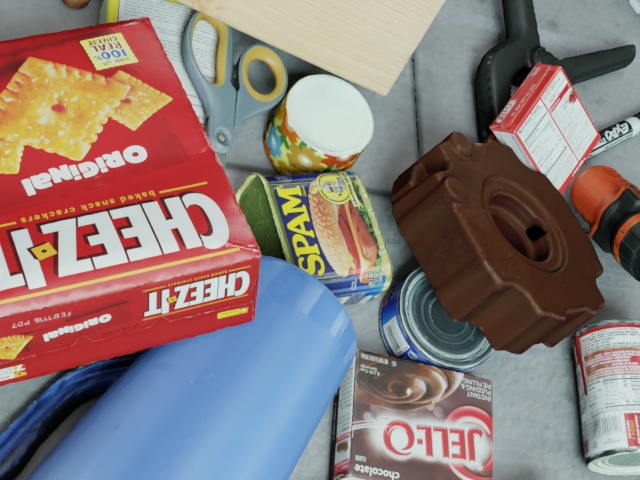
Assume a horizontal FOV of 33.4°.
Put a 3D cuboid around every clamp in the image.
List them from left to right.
[{"bbox_3d":[0.183,-0.160,0.936,0.164,0.036,0.209,43,58,-8],"label":"clamp"}]

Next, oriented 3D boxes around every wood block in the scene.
[{"bbox_3d":[-0.022,-0.193,0.779,0.205,0.091,0.090,18,23,-39],"label":"wood block"}]

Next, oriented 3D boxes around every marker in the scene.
[{"bbox_3d":[0.260,-0.093,0.950,0.120,0.020,0.020,-25,77,-32],"label":"marker"}]

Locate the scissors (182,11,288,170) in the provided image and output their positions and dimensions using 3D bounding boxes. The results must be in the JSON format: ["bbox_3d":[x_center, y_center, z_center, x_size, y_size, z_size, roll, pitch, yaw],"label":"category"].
[{"bbox_3d":[-0.056,-0.073,0.755,0.096,0.016,0.202,7,65,-37],"label":"scissors"}]

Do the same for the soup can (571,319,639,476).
[{"bbox_3d":[0.227,0.118,0.799,0.068,0.069,0.102,10,62,-19],"label":"soup can"}]

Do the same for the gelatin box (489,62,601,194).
[{"bbox_3d":[0.184,-0.088,0.873,0.073,0.030,0.089,-53,127,-17],"label":"gelatin box"}]

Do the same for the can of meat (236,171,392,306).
[{"bbox_3d":[-0.005,0.001,0.764,0.083,0.058,0.102,-6,68,-29],"label":"can of meat"}]

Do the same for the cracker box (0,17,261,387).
[{"bbox_3d":[-0.147,-0.033,0.631,0.164,0.072,0.214,-14,53,-20],"label":"cracker box"}]

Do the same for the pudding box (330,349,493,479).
[{"bbox_3d":[0.065,0.133,0.737,0.113,0.039,0.090,14,60,-17],"label":"pudding box"}]

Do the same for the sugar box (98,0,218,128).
[{"bbox_3d":[-0.117,-0.094,0.769,0.093,0.048,0.176,10,64,-21],"label":"sugar box"}]

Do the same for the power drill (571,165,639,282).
[{"bbox_3d":[0.302,0.019,0.839,0.187,0.057,0.184,24,22,-23],"label":"power drill"}]

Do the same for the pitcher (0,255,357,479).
[{"bbox_3d":[-0.086,0.119,0.635,0.149,0.145,0.242,45,52,-12],"label":"pitcher"}]

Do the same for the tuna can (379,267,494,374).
[{"bbox_3d":[0.089,0.060,0.788,0.086,0.034,0.086,10,61,-19],"label":"tuna can"}]
